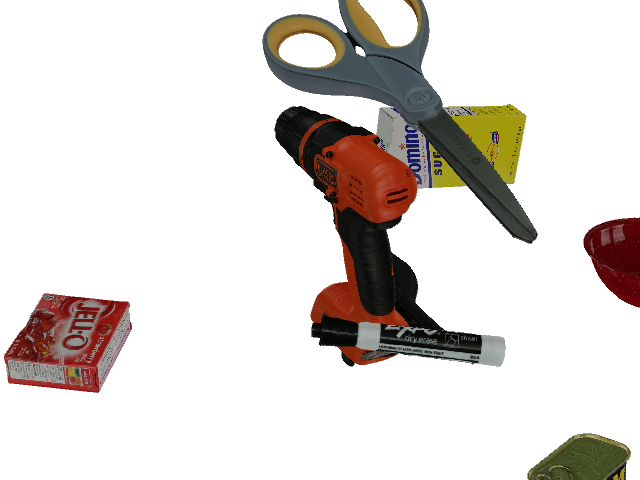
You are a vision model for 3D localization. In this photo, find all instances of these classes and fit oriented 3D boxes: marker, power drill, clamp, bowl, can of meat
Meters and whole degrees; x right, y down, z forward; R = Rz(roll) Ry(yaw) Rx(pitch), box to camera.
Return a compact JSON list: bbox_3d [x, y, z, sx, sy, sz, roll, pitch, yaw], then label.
[{"bbox_3d":[0.054,0.063,0.668,0.121,0.020,0.020,7,0,-3],"label":"marker"},{"bbox_3d":[0.019,-0.007,0.873,0.057,0.188,0.185,-18,30,-20],"label":"power drill"},{"bbox_3d":[0.084,0.071,1.188,0.120,0.171,0.039,5,-43,-3],"label":"clamp"},{"bbox_3d":[0.365,0.031,1.159,0.162,0.055,0.162,0,26,0],"label":"bowl"},{"bbox_3d":[0.227,0.231,0.936,0.058,0.084,0.101,14,27,41],"label":"can of meat"}]

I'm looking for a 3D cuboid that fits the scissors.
[{"bbox_3d":[0.028,-0.064,0.514,0.096,0.202,0.016,-14,-40,1],"label":"scissors"}]

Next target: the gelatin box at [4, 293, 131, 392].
[{"bbox_3d":[-0.196,0.078,0.838,0.073,0.030,0.089,5,32,7],"label":"gelatin box"}]

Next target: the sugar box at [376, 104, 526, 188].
[{"bbox_3d":[0.153,-0.111,1.273,0.176,0.093,0.048,-6,27,-21],"label":"sugar box"}]
